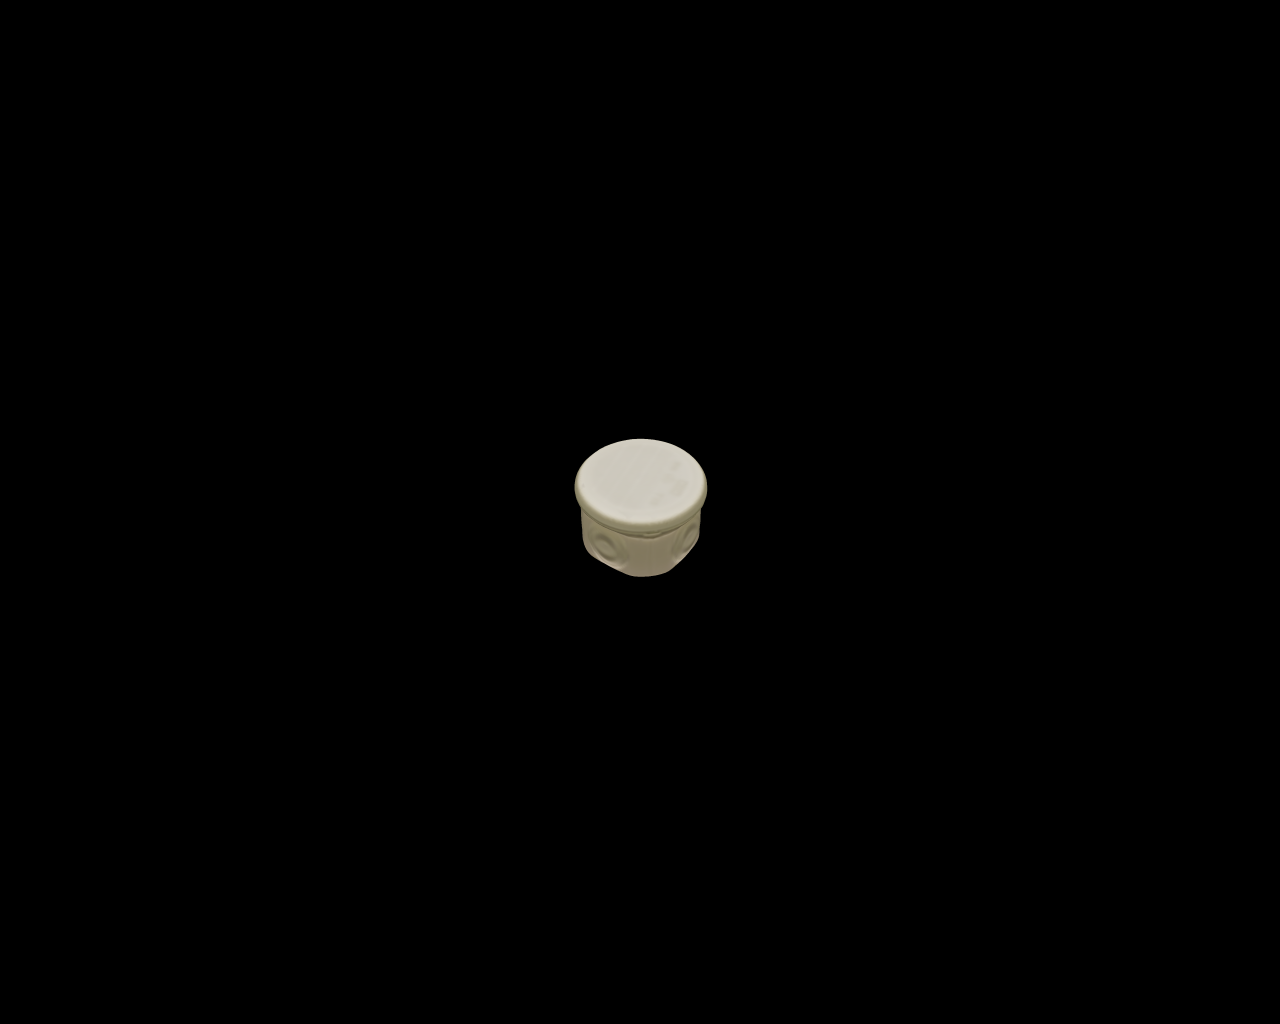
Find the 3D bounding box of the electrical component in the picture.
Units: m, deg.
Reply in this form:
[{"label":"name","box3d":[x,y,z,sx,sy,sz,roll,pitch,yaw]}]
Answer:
[{"label":"electrical component","box3d":[0.001,-0.003,0.650,0.080,0.050,0.080,0,44,0]}]
